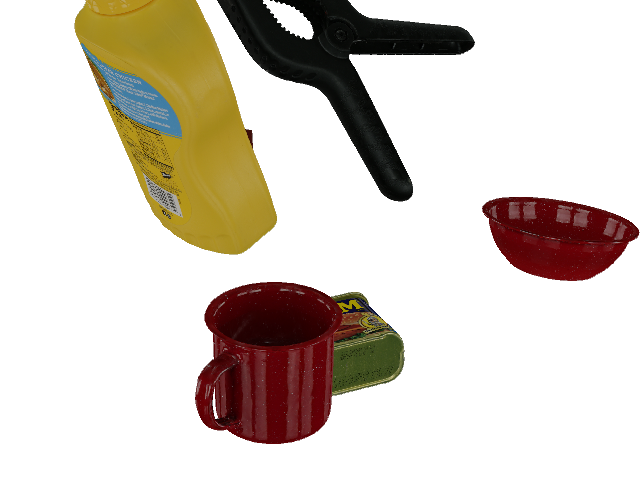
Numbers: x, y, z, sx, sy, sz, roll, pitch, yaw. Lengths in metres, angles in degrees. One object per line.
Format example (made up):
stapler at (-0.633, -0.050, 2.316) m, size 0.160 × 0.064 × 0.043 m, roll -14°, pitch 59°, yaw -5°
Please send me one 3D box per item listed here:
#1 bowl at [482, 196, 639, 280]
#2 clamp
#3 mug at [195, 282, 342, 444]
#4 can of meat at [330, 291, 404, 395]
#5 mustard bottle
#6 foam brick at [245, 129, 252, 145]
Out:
bowl at (0.246, 0.001, 1.116) m, size 0.162 × 0.055 × 0.162 m, roll 6°, pitch 18°, yaw -2°
clamp at (0.009, -0.132, 0.777) m, size 0.209 × 0.164 × 0.036 m, roll 26°, pitch -29°, yaw -16°
mug at (-0.040, 0.089, 0.726) m, size 0.093 × 0.081 × 0.117 m, roll 19°, pitch 31°, yaw 33°
can of meat at (0.016, 0.096, 0.979) m, size 0.102 × 0.057 × 0.084 m, roll -12°, pitch 26°, yaw -20°
mustard bottle at (-0.084, -0.081, 0.570) m, size 0.058 × 0.191 × 0.096 m, roll -40°, pitch 50°, yaw -20°
foam brick at (-0.115, -0.092, 1.166) m, size 0.078 × 0.051 × 0.053 m, roll 6°, pitch 30°, yaw -6°
